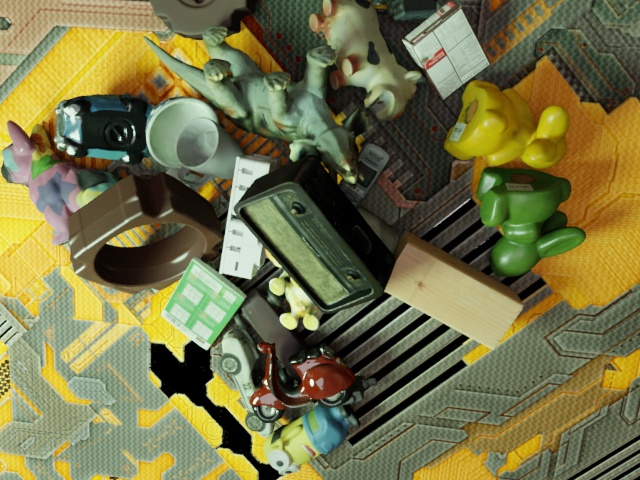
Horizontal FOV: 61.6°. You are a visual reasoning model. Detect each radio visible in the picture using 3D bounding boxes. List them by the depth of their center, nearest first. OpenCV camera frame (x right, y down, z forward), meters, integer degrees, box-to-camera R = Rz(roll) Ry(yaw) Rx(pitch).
[{"bbox_3d":[-0.002,-0.002,0.778,0.131,0.073,0.229,-21,119,40],"label":"radio"}]

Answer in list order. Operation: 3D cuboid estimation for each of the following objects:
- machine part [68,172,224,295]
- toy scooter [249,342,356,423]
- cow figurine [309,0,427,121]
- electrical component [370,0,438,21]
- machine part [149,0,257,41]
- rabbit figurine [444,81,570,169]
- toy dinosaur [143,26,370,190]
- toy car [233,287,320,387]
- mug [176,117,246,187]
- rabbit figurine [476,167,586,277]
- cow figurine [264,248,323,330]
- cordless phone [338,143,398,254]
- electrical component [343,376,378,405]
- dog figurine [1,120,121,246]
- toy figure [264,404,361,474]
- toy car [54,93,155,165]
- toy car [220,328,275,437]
[{"bbox_3d":[-0.276,-0.007,0.858,0.201,0.201,0.087,-31,62,12],"label":"machine part"},{"bbox_3d":[-0.038,0.221,0.896,0.184,0.075,0.135,-16,99,2],"label":"toy scooter"},{"bbox_3d":[0.077,-0.271,0.813,0.127,0.085,0.195,-19,85,-24],"label":"cow figurine"},{"bbox_3d":[0.129,-0.390,0.779,0.115,0.058,0.134,-14,101,-19],"label":"electrical component"},{"bbox_3d":[-0.185,-0.400,0.836,0.179,0.056,0.179,2,103,7],"label":"machine part"},{"bbox_3d":[0.299,-0.160,0.797,0.173,0.162,0.121,22,92,-16],"label":"rabbit figurine"},{"bbox_3d":[-0.082,-0.207,0.825,0.405,0.192,0.131,26,61,26],"label":"toy dinosaur"},{"bbox_3d":[-0.069,0.168,0.945,0.089,0.053,0.202,-36,100,7],"label":"toy car"},{"bbox_3d":[-0.171,-0.128,0.861,0.081,0.107,0.109,38,98,28],"label":"mug"},{"bbox_3d":[0.320,-0.022,0.847,0.159,0.121,0.170,-3,120,0],"label":"rabbit figurine"},{"bbox_3d":[-0.037,0.058,0.888,0.068,0.098,0.167,-7,111,21],"label":"cow figurine"},{"bbox_3d":[0.079,-0.051,0.869,0.146,0.089,0.184,33,99,-1],"label":"cordless phone"},{"bbox_3d":[0.056,0.265,0.946,0.094,0.063,0.021,-15,100,8],"label":"electrical component"},{"bbox_3d":[-0.429,-0.109,0.903,0.192,0.108,0.219,-25,96,12],"label":"dog figurine"},{"bbox_3d":[-0.017,0.351,0.966,0.180,0.089,0.082,-36,91,4],"label":"toy figure"},{"bbox_3d":[-0.354,-0.185,0.874,0.103,0.161,0.109,30,118,45],"label":"toy car"},{"bbox_3d":[-0.122,0.254,0.959,0.056,0.073,0.201,-20,99,11],"label":"toy car"}]
